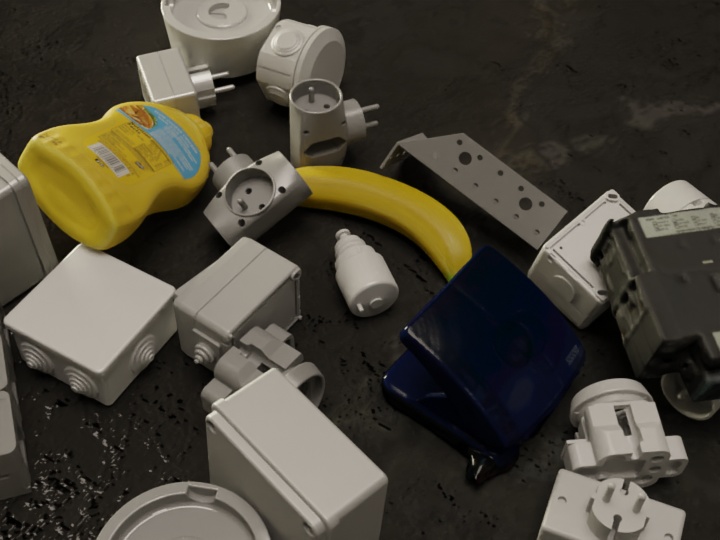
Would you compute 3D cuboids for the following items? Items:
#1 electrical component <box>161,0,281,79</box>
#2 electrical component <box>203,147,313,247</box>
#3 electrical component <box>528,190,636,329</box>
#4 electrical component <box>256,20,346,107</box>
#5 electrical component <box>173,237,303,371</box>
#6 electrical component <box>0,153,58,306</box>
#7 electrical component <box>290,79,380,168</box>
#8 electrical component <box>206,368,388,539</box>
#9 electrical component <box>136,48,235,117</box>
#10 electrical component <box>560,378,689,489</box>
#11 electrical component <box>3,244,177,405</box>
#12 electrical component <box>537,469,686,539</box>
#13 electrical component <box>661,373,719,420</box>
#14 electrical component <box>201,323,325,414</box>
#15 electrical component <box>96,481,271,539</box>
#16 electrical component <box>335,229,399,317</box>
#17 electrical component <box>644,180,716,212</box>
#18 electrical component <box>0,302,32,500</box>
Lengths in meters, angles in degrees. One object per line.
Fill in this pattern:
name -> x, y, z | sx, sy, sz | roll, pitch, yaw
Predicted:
electrical component -> -0.126, -0.222, 0.995 | 0.108, 0.060, 0.108 | 1, 50, -1
electrical component -> -0.091, -0.065, 0.854 | 0.077, 0.044, 0.079 | -39, 66, -3
electrical component -> 0.184, -0.010, 0.823 | 0.096, 0.061, 0.061 | -38, 74, -23
electrical component -> -0.051, -0.179, 0.950 | 0.051, 0.080, 0.080 | 21, 52, 22
electrical component -> -0.094, 0.031, 0.780 | 0.061, 0.061, 0.096 | 29, 55, 22
electrical component -> -0.289, -0.046, 0.808 | 0.056, 0.108, 0.109 | -38, 61, -26
electrical component -> -0.020, -0.121, 0.903 | 0.079, 0.077, 0.043 | -17, 53, -16
electrical component -> -0.041, 0.135, 0.664 | 0.056, 0.108, 0.109 | -32, 58, -29
electrical component -> -0.150, -0.159, 0.949 | 0.077, 0.047, 0.065 | -15, 53, -13
electrical component -> 0.174, 0.111, 0.727 | 0.078, 0.058, 0.057 | -3, 53, -5
electrical component -> -0.191, 0.040, 0.778 | 0.100, 0.048, 0.099 | 25, 53, 18
electrical component -> 0.160, 0.156, 0.675 | 0.083, 0.075, 0.047 | 18, 51, 12
electrical component -> 0.259, 0.067, 0.776 | 0.081, 0.043, 0.043 | -36, 60, -28
electrical component -> -0.062, 0.080, 0.743 | 0.057, 0.058, 0.078 | 30, 55, 25
electrical component -> -0.104, 0.189, 0.645 | 0.108, 0.060, 0.108 | 0, 52, 0
electrical component -> 0.000, 0.000, 0.824 | 0.040, 0.040, 0.078 | -15, 52, -15
electrical component -> 0.259, -0.038, 0.859 | 0.055, 0.055, 0.047 | -22, 50, -19
electrical component -> -0.282, 0.083, 0.729 | 0.089, 0.061, 0.150 | -13, 51, -13
